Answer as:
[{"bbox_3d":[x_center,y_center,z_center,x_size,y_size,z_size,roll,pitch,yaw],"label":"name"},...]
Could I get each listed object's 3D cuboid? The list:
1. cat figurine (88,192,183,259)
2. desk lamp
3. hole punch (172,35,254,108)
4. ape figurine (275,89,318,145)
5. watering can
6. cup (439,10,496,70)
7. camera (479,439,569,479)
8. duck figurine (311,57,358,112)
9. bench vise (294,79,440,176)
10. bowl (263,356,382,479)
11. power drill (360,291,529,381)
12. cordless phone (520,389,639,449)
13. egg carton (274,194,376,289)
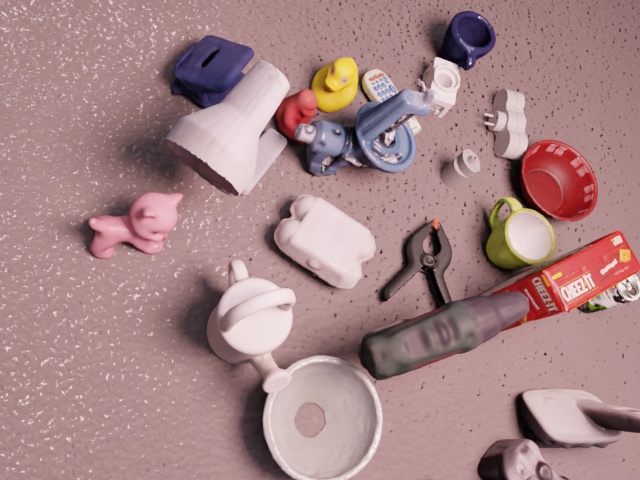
[{"bbox_3d":[-0.250,-0.026,0.779,0.128,0.117,0.067,-8,74,-20],"label":"cat figurine"},{"bbox_3d":[-0.120,-0.145,0.808,0.118,0.213,0.203,35,65,-3],"label":"desk lamp"},{"bbox_3d":[-0.170,-0.269,0.902,0.101,0.091,0.109,34,65,-4],"label":"hole punch"},{"bbox_3d":[-0.031,-0.209,0.925,0.076,0.092,0.078,46,65,2],"label":"ape figurine"},{"bbox_3d":[-0.082,0.108,0.746,0.101,0.193,0.173,-38,86,-25],"label":"watering can"},{"bbox_3d":[0.264,-0.350,1.066,0.092,0.094,0.118,12,69,-13],"label":"cup"},{"bbox_3d":[0.291,0.383,0.824,0.137,0.100,0.143,-34,85,-24],"label":"camera"},{"bbox_3d":[0.034,-0.277,0.973,0.077,0.086,0.105,38,65,-2],"label":"duck figurine"},{"bbox_3d":[0.076,-0.158,0.872,0.208,0.219,0.121,-18,78,-22],"label":"bench vise"},{"bbox_3d":[-0.003,0.247,0.790,0.168,0.074,0.167,6,70,-16],"label":"bowl"},{"bbox_3d":[0.149,0.136,0.802,0.230,0.208,0.075,-17,78,-22],"label":"power drill"},{"bbox_3d":[0.405,0.265,0.854,0.148,0.184,0.094,1,72,-17],"label":"cordless phone"},{"bbox_3d":[0.008,0.003,0.879,0.150,0.069,0.107,33,65,-5],"label":"egg carton"}]
